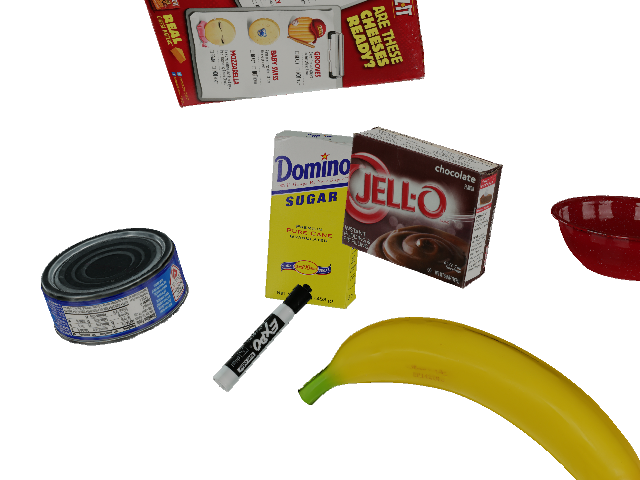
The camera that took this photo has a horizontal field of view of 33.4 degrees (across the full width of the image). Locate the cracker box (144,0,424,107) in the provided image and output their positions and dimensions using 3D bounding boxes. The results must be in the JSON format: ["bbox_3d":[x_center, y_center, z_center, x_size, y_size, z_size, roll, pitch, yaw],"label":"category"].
[{"bbox_3d":[-0.031,-0.202,0.868,0.214,0.072,0.164,-6,-45,8],"label":"cracker box"}]

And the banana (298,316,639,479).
[{"bbox_3d":[0.091,0.086,0.572,0.198,0.070,0.037,19,10,12],"label":"banana"}]

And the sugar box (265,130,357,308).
[{"bbox_3d":[-0.005,-0.023,1.116,0.093,0.176,0.048,7,15,14],"label":"sugar box"}]

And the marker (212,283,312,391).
[{"bbox_3d":[-0.049,0.085,0.956,0.121,0.020,0.020,-48,19,-18],"label":"marker"}]

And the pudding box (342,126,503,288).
[{"bbox_3d":[0.073,-0.027,0.790,0.114,0.090,0.039,20,27,30],"label":"pudding box"}]

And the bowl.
[{"bbox_3d":[0.311,0.000,1.070,0.162,0.055,0.162,1,17,-1],"label":"bowl"}]

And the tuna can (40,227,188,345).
[{"bbox_3d":[-0.127,0.026,0.656,0.086,0.034,0.086,-10,28,5],"label":"tuna can"}]
